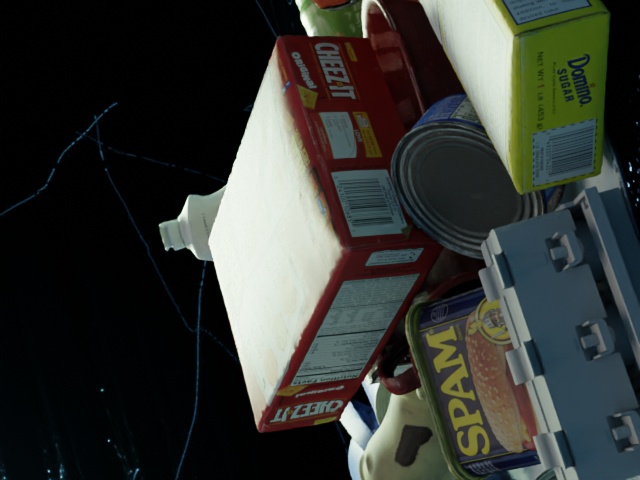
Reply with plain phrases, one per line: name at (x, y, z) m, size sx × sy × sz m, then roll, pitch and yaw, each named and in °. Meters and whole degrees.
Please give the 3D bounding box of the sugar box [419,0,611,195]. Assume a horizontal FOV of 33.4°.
sugar box at (0.081, -0.114, 0.499) m, size 0.093 × 0.048 × 0.176 m, roll 78°, pitch 179°, yaw -48°

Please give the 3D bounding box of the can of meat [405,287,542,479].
can of meat at (0.104, 0.070, 0.563) m, size 0.057 × 0.084 × 0.102 m, roll -7°, pitch -102°, yaw -50°

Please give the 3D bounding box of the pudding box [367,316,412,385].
pudding box at (0.077, 0.048, 0.745) m, size 0.039 × 0.113 × 0.090 m, roll 114°, pitch 143°, yaw -56°

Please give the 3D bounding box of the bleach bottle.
bleach bottle at (-0.043, -0.045, 1.097) m, size 0.068 × 0.250 × 0.102 m, roll 107°, pitch 147°, yaw -85°

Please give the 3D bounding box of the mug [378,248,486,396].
mug at (0.087, 0.056, 0.663) m, size 0.093 × 0.117 × 0.081 m, roll 51°, pitch -172°, yaw -15°

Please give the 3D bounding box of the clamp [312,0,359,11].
clamp at (-0.001, -0.204, 0.687) m, size 0.164 × 0.036 × 0.210 m, roll 64°, pitch -169°, yaw -50°

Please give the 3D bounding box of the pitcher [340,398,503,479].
pitcher at (0.105, 0.238, 1.024) m, size 0.243 × 0.149 × 0.145 m, roll -138°, pitch 44°, yaw -78°

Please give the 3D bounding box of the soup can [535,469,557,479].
soup can at (0.146, 0.177, 0.608) m, size 0.102 × 0.068 × 0.068 m, roll 80°, pitch 174°, yaw -53°

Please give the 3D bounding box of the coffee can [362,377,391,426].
coffee can at (0.090, 0.125, 0.984) m, size 0.140 × 0.103 × 0.103 m, roll -118°, pitch 12°, yaw -77°

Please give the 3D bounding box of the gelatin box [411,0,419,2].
gelatin box at (0.058, -0.168, 0.754) m, size 0.089 × 0.030 × 0.073 m, roll 81°, pitch 173°, yaw -69°

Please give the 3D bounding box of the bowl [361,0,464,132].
bowl at (0.075, -0.082, 0.661) m, size 0.162 × 0.055 × 0.162 m, roll 164°, pitch 90°, yaw -87°

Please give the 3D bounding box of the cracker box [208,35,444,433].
cracker box at (-0.005, 0.001, 0.691) m, size 0.214 × 0.072 × 0.164 m, roll 114°, pitch 146°, yaw -49°

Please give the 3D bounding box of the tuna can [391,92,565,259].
tuna can at (0.082, -0.033, 0.550) m, size 0.033 × 0.086 × 0.086 m, roll -50°, pitch -39°, yaw -37°
